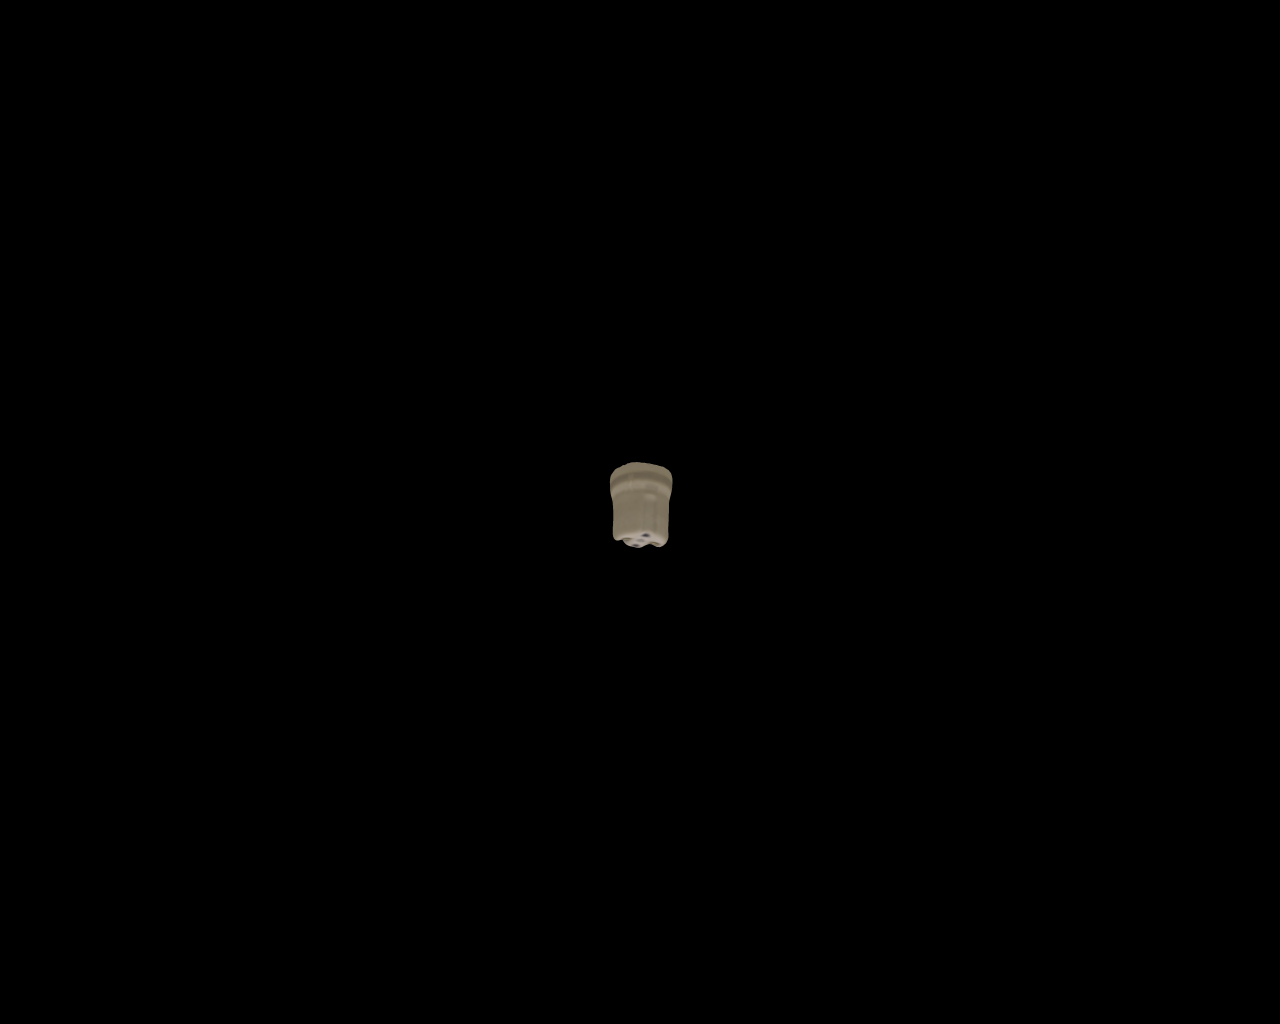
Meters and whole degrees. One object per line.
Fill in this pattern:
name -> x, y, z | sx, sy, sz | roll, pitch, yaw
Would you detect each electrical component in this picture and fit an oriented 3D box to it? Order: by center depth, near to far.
electrical component -> 0.001, -0.003, 0.650 | 0.040, 0.046, 0.040 | 0, -26, 0
